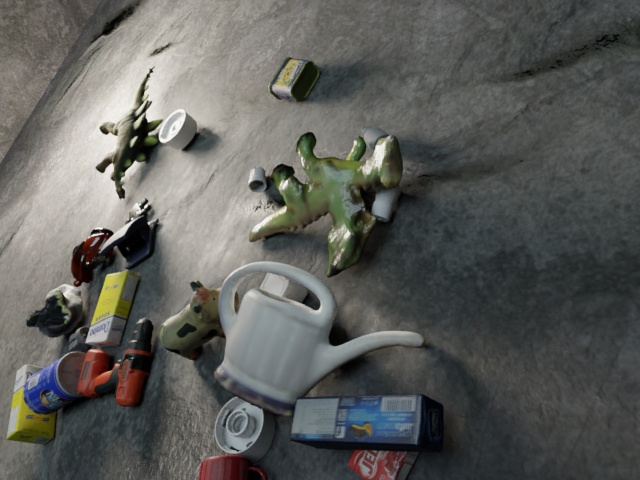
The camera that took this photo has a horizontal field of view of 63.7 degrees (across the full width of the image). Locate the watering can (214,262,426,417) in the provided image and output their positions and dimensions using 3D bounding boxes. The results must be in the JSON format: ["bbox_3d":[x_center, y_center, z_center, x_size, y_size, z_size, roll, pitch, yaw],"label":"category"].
[{"bbox_3d":[-0.030,0.167,0.794,0.350,0.103,0.224,21,91,26],"label":"watering can"}]

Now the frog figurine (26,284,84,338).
[{"bbox_3d":[-0.694,0.188,1.392,0.159,0.122,0.138,-176,107,-82],"label":"frog figurine"}]

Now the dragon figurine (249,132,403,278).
[{"bbox_3d":[0.003,-0.046,0.908,0.403,0.121,0.248,-48,41,32],"label":"dragon figurine"}]
